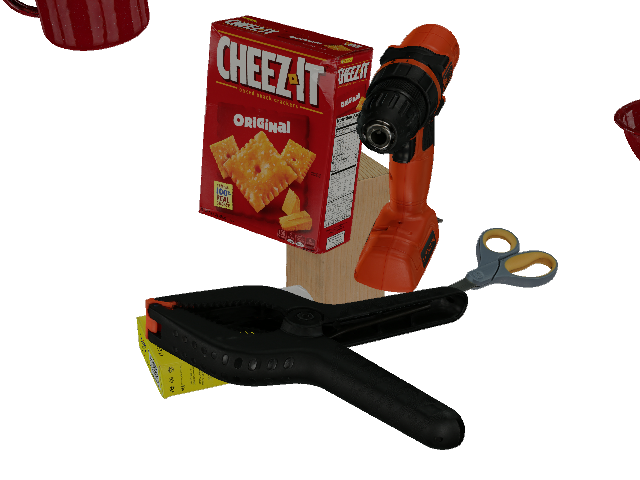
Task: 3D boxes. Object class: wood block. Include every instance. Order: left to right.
[{"bbox_3d":[0.018,0.008,1.235,0.090,0.206,0.090,-14,32,-26],"label":"wood block"}]

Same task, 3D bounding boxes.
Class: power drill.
[{"bbox_3d":[0.064,-0.056,0.824,0.057,0.188,0.184,13,33,14],"label":"power drill"}]

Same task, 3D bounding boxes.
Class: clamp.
[{"bbox_3d":[-0.004,0.059,0.670,0.210,0.036,0.164,10,25,12],"label":"clamp"}]

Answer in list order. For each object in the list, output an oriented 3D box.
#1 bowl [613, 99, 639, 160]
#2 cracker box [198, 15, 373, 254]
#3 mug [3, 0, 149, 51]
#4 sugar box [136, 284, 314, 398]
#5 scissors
[{"bbox_3d":[0.350,-0.089,0.971,0.162,0.055,0.162,-5,22,2],"label":"bowl"},{"bbox_3d":[-0.042,-0.110,1.113,0.164,0.214,0.071,20,28,29],"label":"cracker box"},{"bbox_3d":[-0.184,-0.193,0.790,0.117,0.081,0.093,-3,37,2],"label":"mug"},{"bbox_3d":[-0.084,0.096,1.051,0.176,0.048,0.093,-13,33,-18],"label":"sugar box"},{"bbox_3d":[0.154,0.027,1.095,0.201,0.016,0.096,-7,41,-28],"label":"scissors"}]
